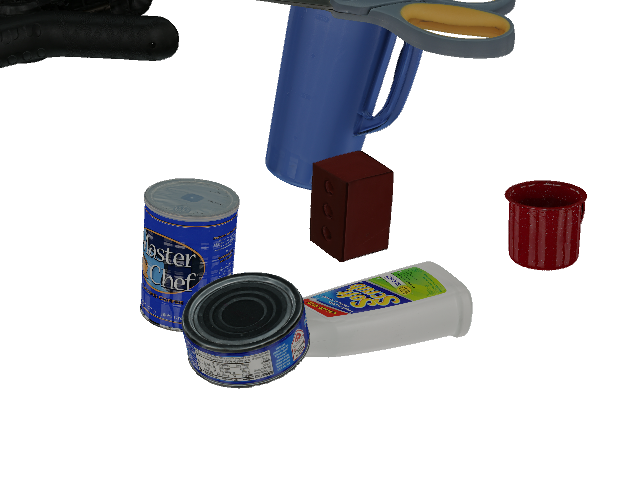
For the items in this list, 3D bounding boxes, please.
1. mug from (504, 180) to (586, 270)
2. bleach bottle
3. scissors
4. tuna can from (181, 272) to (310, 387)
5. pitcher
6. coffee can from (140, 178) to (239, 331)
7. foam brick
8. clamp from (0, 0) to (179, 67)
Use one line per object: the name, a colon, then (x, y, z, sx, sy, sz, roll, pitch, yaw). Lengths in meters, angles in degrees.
mug: (0.270, -0.020, 1.254, 0.117, 0.081, 0.093, -23, 30, -38)
bleach bottle: (0.038, 0.089, 1.182, 0.250, 0.068, 0.103, -13, 31, -25)
scissors: (0.033, -0.153, 0.668, 0.202, 0.016, 0.096, 20, 44, 25)
tuna can: (-0.051, 0.059, 0.729, 0.086, 0.034, 0.086, -5, 35, 4)
pitcher: (0.019, -0.181, 1.235, 0.145, 0.243, 0.149, 9, 23, -12)
coffee can: (-0.145, 0.015, 1.175, 0.103, 0.140, 0.103, 5, 25, -3)
foam brick: (0.027, -0.030, 0.928, 0.051, 0.078, 0.053, -14, 31, -30)
clamp: (-0.171, -0.130, 0.641, 0.171, 0.039, 0.120, -3, 22, -6)
